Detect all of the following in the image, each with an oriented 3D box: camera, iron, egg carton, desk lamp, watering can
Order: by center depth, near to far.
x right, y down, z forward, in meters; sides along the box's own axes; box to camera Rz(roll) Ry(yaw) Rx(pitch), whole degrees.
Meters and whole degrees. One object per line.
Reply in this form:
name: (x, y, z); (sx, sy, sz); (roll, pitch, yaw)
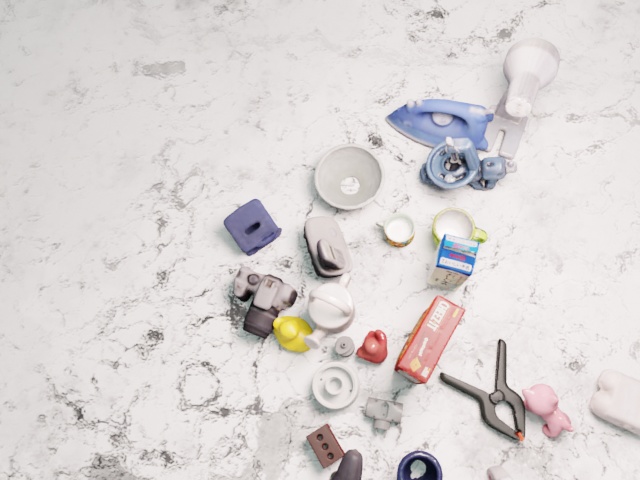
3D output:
egg carton: (0.648, 0.343, 1.198); (0.150, 0.069, 0.107); (21, 78, 10)
watering can: (0.023, 0.151, 1.236); (0.101, 0.194, 0.173); (4, 76, 6)
camera: (-0.139, 0.144, 1.300); (0.143, 0.101, 0.137); (20, 78, 10)
desk lamp: (0.455, -0.323, 1.314); (0.117, 0.213, 0.203); (19, 78, 10)
iron: (0.283, -0.295, 1.358); (0.258, 0.141, 0.119); (11, 76, 8)

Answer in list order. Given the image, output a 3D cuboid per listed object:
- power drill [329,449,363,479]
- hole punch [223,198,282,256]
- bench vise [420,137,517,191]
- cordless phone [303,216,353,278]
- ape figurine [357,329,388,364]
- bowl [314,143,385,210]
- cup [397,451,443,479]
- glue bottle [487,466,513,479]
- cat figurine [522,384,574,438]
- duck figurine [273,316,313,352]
power drill: (0.041, 0.520, 1.130); (0.075, 0.208, 0.230); (14, 77, 9)
hole punch: (-0.157, -0.030, 1.352); (0.109, 0.091, 0.101); (-36, 75, -5)
bench vise: (0.335, -0.188, 1.285); (0.207, 0.220, 0.121); (-15, 74, 1)
cordless phone: (0.012, 0.005, 1.280); (0.094, 0.185, 0.147); (-22, 74, -1)
ape figurine: (0.116, 0.235, 1.259); (0.078, 0.092, 0.076); (-25, 75, -2)
bowl: (0.072, -0.142, 1.371); (0.167, 0.075, 0.167); (-1, 75, 5)
cup: (0.193, 0.488, 1.185); (0.118, 0.095, 0.091); (-29, 75, -3)
glue bottle: (0.369, 0.494, 1.128); (0.037, 0.173, 0.078); (-18, 74, 0)
cat figurine: (0.473, 0.348, 1.186); (0.067, 0.118, 0.127); (-39, 75, -6)
duck figurine: (-0.061, 0.208, 1.284); (0.104, 0.086, 0.077); (32, 80, 12)
